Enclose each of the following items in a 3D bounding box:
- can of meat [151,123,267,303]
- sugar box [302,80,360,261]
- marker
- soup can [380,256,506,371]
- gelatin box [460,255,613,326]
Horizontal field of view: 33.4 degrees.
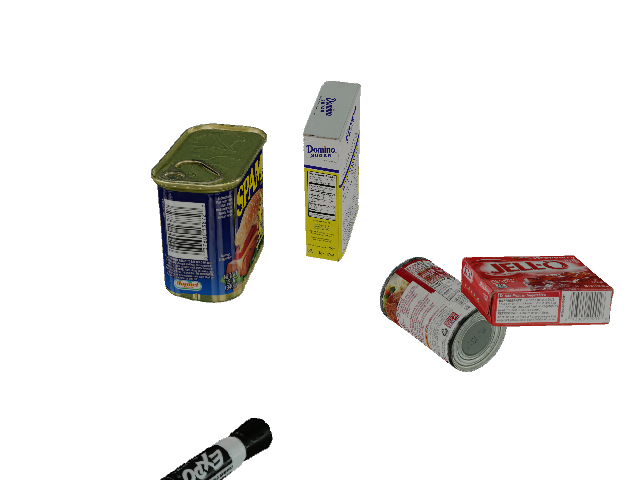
[{"bbox_3d":[-0.069,-0.019,0.697,0.057,0.084,0.102,5,27,9],"label":"can of meat"},{"bbox_3d":[0.012,-0.071,1.122,0.048,0.176,0.093,8,46,12],"label":"sugar box"},{"bbox_3d":[-0.062,0.119,0.539,0.020,0.020,0.120,0,14,32],"label":"marker"},{"bbox_3d":[0.112,0.066,0.974,0.068,0.068,0.102,0,24,-38],"label":"soup can"},{"bbox_3d":[0.152,0.034,0.761,0.089,0.030,0.073,0,17,-9],"label":"gelatin box"}]
